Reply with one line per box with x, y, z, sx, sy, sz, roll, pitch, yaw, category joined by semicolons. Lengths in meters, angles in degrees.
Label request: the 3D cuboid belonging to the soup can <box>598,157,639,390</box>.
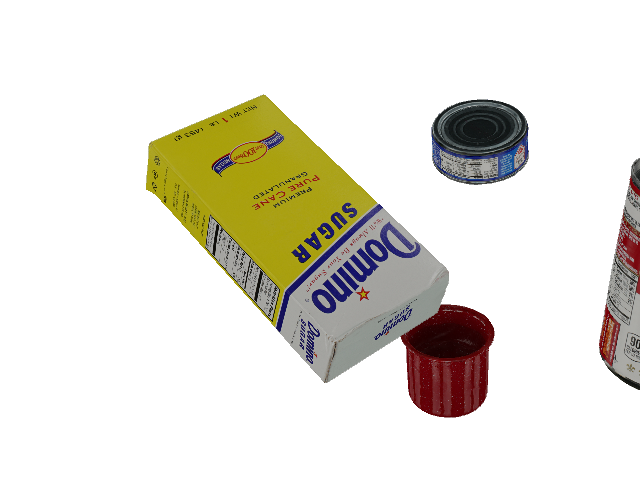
0.174;0.016;0.511;0.068;0.102;0.068;2;27;-1;soup can

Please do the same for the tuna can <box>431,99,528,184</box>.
0.141;-0.089;0.945;0.086;0.034;0.086;-6;40;5;tuna can

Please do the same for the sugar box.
-0.016;-0.008;0.632;0.093;0.048;0.176;-29;58;-32;sugar box

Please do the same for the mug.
0.136;0.119;1.089;0.093;0.081;0.117;19;40;33;mug
